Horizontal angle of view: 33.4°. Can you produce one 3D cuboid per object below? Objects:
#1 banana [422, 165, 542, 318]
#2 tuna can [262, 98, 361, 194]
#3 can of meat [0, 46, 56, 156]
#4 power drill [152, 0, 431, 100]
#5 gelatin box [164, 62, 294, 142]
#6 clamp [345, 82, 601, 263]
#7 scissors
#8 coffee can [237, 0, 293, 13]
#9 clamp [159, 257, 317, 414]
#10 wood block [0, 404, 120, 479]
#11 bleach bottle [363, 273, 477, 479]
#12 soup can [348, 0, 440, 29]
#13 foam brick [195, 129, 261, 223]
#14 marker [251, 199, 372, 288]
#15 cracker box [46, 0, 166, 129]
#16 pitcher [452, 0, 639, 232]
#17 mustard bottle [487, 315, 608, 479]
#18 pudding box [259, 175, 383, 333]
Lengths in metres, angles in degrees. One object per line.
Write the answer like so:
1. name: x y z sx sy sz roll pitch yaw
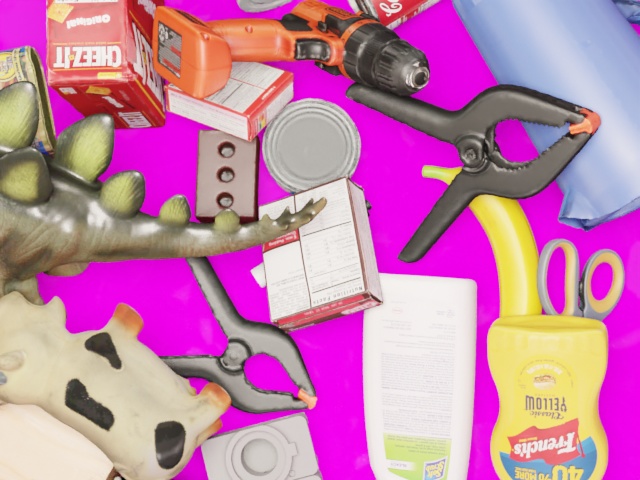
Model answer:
1. banana: 0.156 0.015 0.931 0.070 0.037 0.198 -23 83 16
2. tuna can: -0.007 -0.079 0.941 0.086 0.034 0.086 0 84 1
3. can of meat: -0.282 -0.115 0.937 0.084 0.057 0.102 -12 85 -4
4. power drill: -0.027 -0.151 0.857 0.187 0.185 0.057 -7 115 -30
5. gelatin box: -0.078 -0.127 0.920 0.089 0.030 0.073 21 47 21
6. clamp: 0.121 -0.081 0.874 0.210 0.036 0.164 -20 98 34
7. scissors: 0.231 0.094 0.927 0.096 0.016 0.202 -14 100 -22
8. coffee can: -0.055 -0.285 0.928 0.103 0.103 0.140 -27 84 -2
9. clamp: -0.074 0.087 0.921 0.171 0.039 0.120 22 96 -3
10. wood block: -0.264 0.154 0.892 0.206 0.091 0.090 29 84 4
11. bleach bottle: 0.077 0.155 0.902 0.103 0.068 0.251 4 88 14
12. soup can: 0.077 -0.232 0.939 0.102 0.068 0.068 -31 85 -4
13. foam brick: -0.080 -0.053 0.930 0.053 0.051 0.078 1 84 1
14. marker: -0.006 0.001 0.940 0.121 0.020 0.020 -34 85 -3
15. cracker box: -0.172 -0.214 0.892 0.072 0.164 0.214 -2 84 2
16. pitcher: 0.227 -0.143 0.903 0.145 0.149 0.243 -37 80 36
17. mustard bottle: 0.190 0.161 0.888 0.096 0.058 0.192 0 102 16
18. pudding box: -0.001 0.012 0.892 0.090 0.039 0.113 -18 64 18
